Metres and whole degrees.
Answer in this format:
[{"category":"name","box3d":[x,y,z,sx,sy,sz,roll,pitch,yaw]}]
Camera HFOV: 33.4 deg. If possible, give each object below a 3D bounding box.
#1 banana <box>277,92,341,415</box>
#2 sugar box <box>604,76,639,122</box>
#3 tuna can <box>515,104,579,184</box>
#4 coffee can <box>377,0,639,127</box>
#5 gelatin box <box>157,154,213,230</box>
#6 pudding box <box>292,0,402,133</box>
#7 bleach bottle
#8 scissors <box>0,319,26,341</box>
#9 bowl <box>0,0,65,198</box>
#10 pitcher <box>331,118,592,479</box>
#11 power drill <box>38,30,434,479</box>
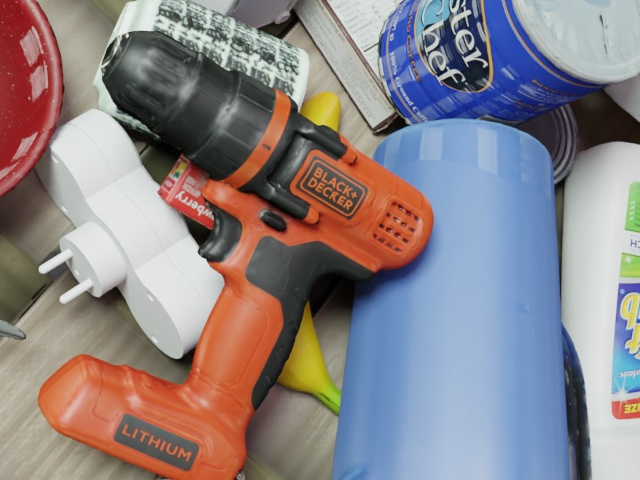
[{"category":"banana","box3d":[-0.016,0.002,0.623,0.069,0.037,0.198,15,71,-50]},{"category":"sugar box","box3d":[0.243,-0.130,0.729,0.093,0.048,0.176,36,42,-10]},{"category":"tuna can","box3d":[0.125,-0.070,0.703,0.086,0.034,0.086,6,74,-23]},{"category":"coffee can","box3d":[0.110,-0.119,0.605,0.102,0.141,0.103,5,78,-25]},{"category":"gelatin box","box3d":[-0.028,-0.031,0.557,0.089,0.030,0.073,32,91,-24]},{"category":"pudding box","box3d":[0.043,-0.139,0.683,0.089,0.039,0.113,-33,89,-27]},{"category":"bleach bottle","box3d":[0.203,0.069,0.686,0.102,0.068,0.251,11,74,-22]},{"category":"scissors","box3d":[-0.235,-0.004,0.485,0.201,0.096,0.016,7,30,-3]},{"category":"bowl","box3d":[-0.216,-0.078,0.541,0.161,0.055,0.162,6,74,-22]},{"category":"pitcher","box3d":[0.084,0.063,0.603,0.145,0.149,0.243,1,69,11]},{"category":"power drill","box3d":[-0.056,0.016,0.511,0.184,0.057,0.188,30,94,-23]}]
